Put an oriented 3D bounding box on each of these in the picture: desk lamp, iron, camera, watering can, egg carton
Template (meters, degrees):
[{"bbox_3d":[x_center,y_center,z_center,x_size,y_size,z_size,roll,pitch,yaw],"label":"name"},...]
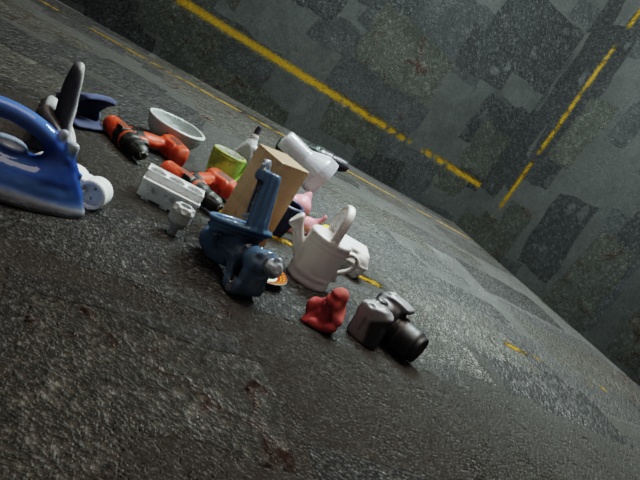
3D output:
[{"bbox_3d":[-0.081,-0.185,1.633,0.203,0.213,0.118,29,15,-12],"label":"desk lamp"},{"bbox_3d":[-0.452,-0.138,0.848,0.259,0.141,0.118,24,17,-31],"label":"iron"},{"bbox_3d":[0.150,0.176,1.157,0.136,0.100,0.144,39,16,25],"label":"camera"},{"bbox_3d":[0.012,0.005,1.240,0.173,0.194,0.100,23,17,-32],"label":"watering can"},{"bbox_3d":[0.075,0.038,1.514,0.107,0.069,0.150,30,15,-9],"label":"egg carton"}]

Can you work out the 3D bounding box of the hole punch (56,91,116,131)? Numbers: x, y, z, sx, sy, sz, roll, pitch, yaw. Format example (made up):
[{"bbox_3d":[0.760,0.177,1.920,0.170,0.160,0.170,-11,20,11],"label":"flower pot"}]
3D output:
[{"bbox_3d":[-0.549,-0.316,1.331,0.101,0.091,0.109,36,15,14],"label":"hole punch"}]

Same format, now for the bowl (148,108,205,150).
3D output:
[{"bbox_3d":[-0.407,-0.292,1.582,0.167,0.074,0.167,30,15,-8],"label":"bowl"}]

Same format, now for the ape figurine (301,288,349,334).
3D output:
[{"bbox_3d":[0.020,0.126,1.063,0.076,0.092,0.077,17,21,-46],"label":"ape figurine"}]

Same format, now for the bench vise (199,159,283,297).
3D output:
[{"bbox_3d":[-0.109,-0.021,1.021,0.207,0.219,0.122,39,16,23],"label":"bench vise"}]

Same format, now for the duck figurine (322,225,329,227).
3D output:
[{"bbox_3d":[0.003,0.000,1.456,0.077,0.086,0.105,34,14,7],"label":"duck figurine"}]

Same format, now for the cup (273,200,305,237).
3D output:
[{"bbox_3d":[-0.105,-0.063,1.421,0.117,0.095,0.092,42,17,33],"label":"cup"}]

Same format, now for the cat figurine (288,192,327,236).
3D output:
[{"bbox_3d":[-0.042,-0.070,1.529,0.128,0.117,0.067,29,15,-13],"label":"cat figurine"}]

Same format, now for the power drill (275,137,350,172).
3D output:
[{"bbox_3d":[-0.053,-0.207,1.774,0.230,0.208,0.075,31,14,-7],"label":"power drill"}]

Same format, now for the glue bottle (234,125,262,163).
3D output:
[{"bbox_3d":[-0.214,-0.257,1.673,0.078,0.173,0.037,32,14,-2],"label":"glue bottle"}]

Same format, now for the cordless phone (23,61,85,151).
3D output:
[{"bbox_3d":[-0.480,-0.257,1.091,0.094,0.185,0.147,23,17,-32],"label":"cordless phone"}]
